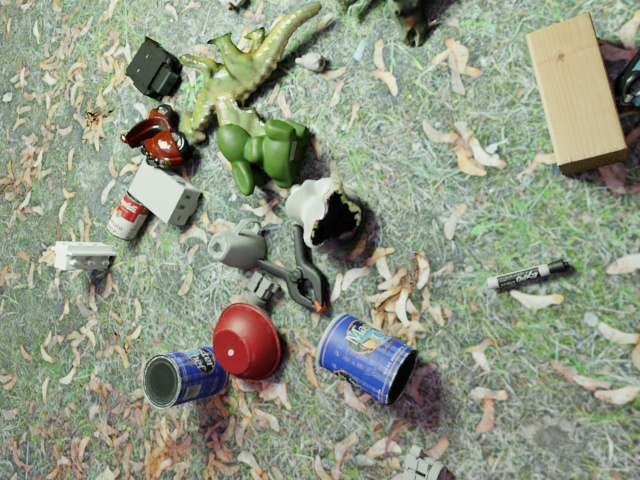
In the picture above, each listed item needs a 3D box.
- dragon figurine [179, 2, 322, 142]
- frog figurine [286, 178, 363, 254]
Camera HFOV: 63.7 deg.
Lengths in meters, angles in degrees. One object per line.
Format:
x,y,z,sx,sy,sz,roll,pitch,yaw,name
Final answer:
-0.151,-0.314,1.082,0.408,0.123,0.242,-12,96,29,dragon figurine
0.003,-0.048,0.961,0.160,0.123,0.137,-162,75,-65,frog figurine
